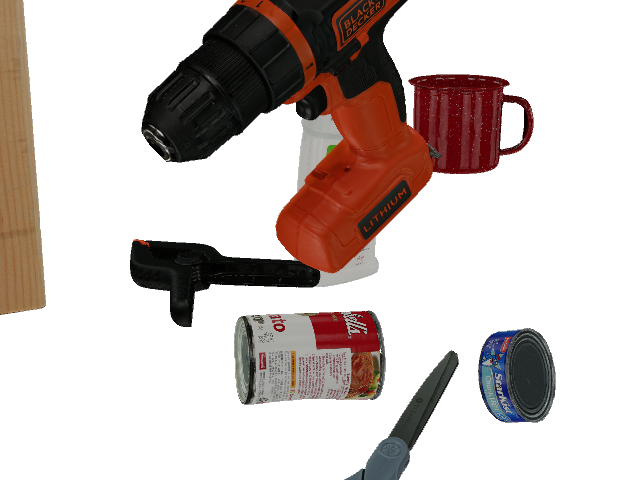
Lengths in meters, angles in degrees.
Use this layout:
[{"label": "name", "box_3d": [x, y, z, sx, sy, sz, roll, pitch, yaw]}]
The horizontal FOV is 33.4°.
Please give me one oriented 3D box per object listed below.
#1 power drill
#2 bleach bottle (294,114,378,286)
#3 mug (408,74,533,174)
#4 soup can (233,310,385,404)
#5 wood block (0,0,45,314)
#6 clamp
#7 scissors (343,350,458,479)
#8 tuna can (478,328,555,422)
[{"label": "power drill", "box_3d": [-0.003, -0.064, 0.570, 0.057, 0.184, 0.187, 36, -22, 29]}, {"label": "bleach bottle", "box_3d": [0.023, -0.075, 1.214, 0.102, 0.251, 0.068, -14, 31, -31]}, {"label": "mug", "box_3d": [0.140, -0.109, 0.999, 0.117, 0.081, 0.093, 3, 16, 11]}, {"label": "soup can", "box_3d": [-0.010, 0.088, 0.803, 0.102, 0.068, 0.069, -1, 0, -14]}, {"label": "wood block", "box_3d": [-0.217, -0.064, 0.612, 0.090, 0.206, 0.090, -9, 27, -24]}, {"label": "clamp", "box_3d": [-0.128, 0.034, 1.036, 0.210, 0.036, 0.164, 13, 21, 40]}, {"label": "scissors", "box_3d": [0.050, 0.134, 0.597, 0.096, 0.016, 0.201, 26, 46, 37]}, {"label": "tuna can", "box_3d": [0.181, 0.124, 0.982, 0.034, 0.086, 0.085, -10, -6, 40]}]
